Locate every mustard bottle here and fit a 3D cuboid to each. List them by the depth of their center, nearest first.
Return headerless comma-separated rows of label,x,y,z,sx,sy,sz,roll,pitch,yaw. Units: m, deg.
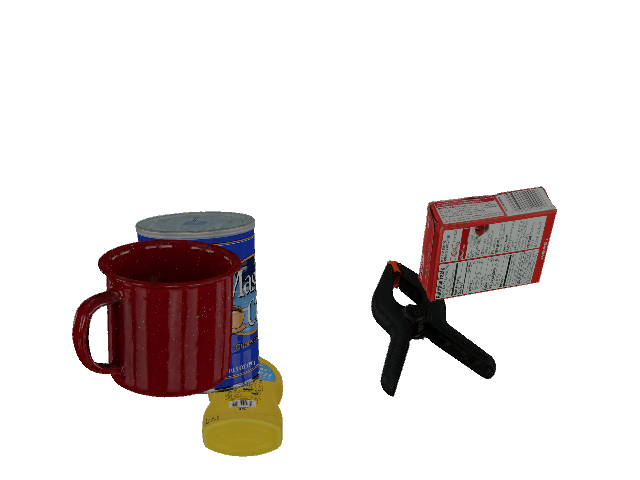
mustard bottle,-0.096,0.193,1.347,0.096,0.058,0.191,-1,26,-1

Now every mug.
mug,-0.108,0.054,0.700,0.117,0.081,0.093,-14,24,-42

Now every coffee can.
coffee can,-0.106,0.051,0.933,0.103,0.140,0.103,-2,11,0

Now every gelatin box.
gelatin box,0.117,0.002,0.763,0.089,0.073,0.030,-8,44,-11

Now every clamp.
clamp,0.111,0.089,1.115,0.120,0.171,0.039,2,-44,-12
